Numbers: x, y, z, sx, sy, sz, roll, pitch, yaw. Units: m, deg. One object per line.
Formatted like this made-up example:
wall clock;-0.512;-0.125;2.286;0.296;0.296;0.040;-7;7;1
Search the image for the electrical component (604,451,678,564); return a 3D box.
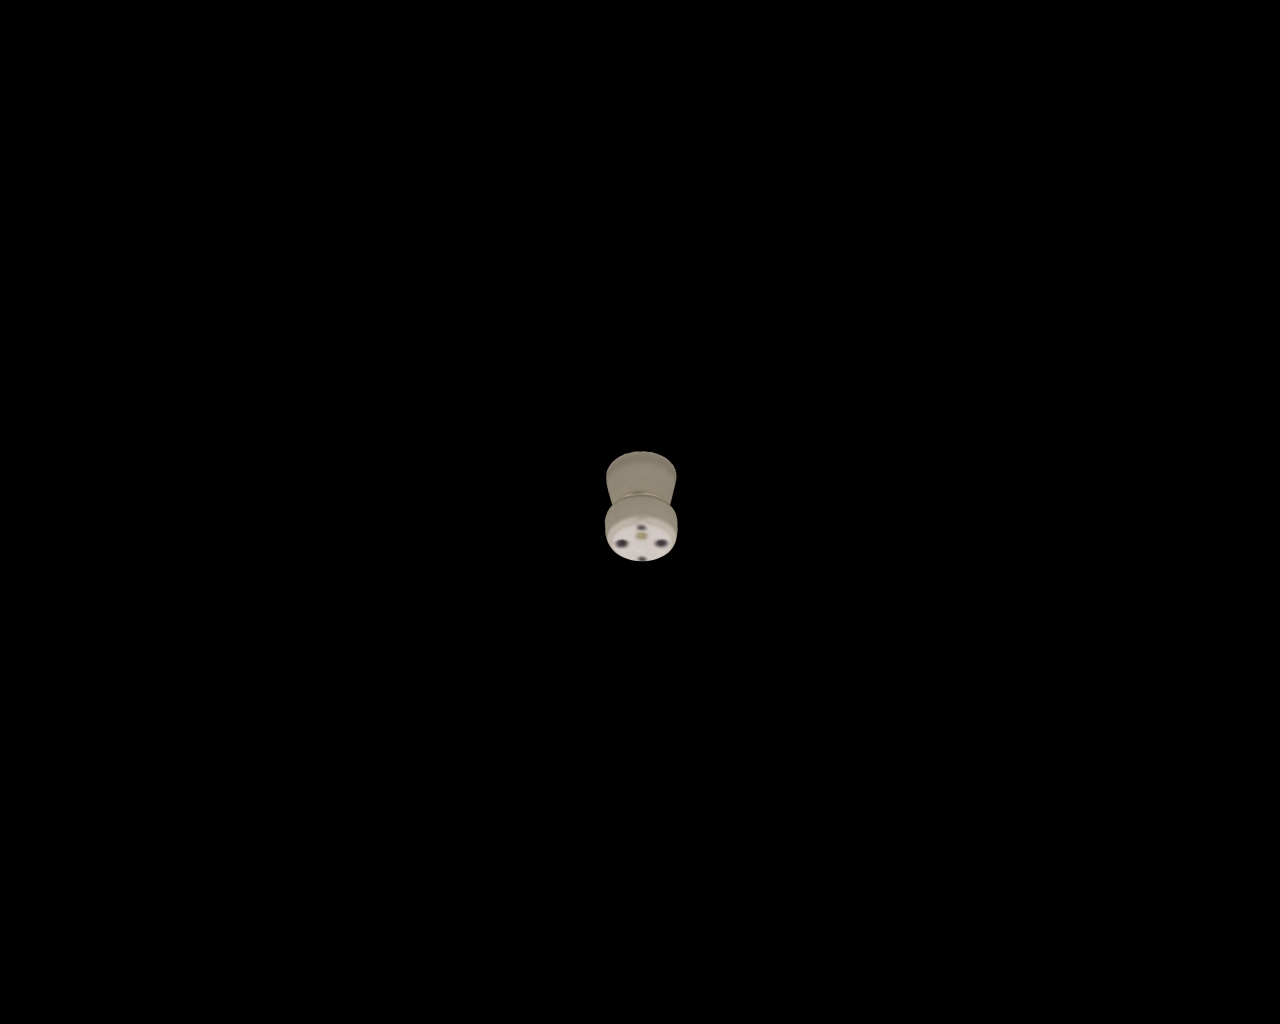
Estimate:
electrical component;0.001;-0.003;0.650;0.045;0.055;0.044;0;-39;0
